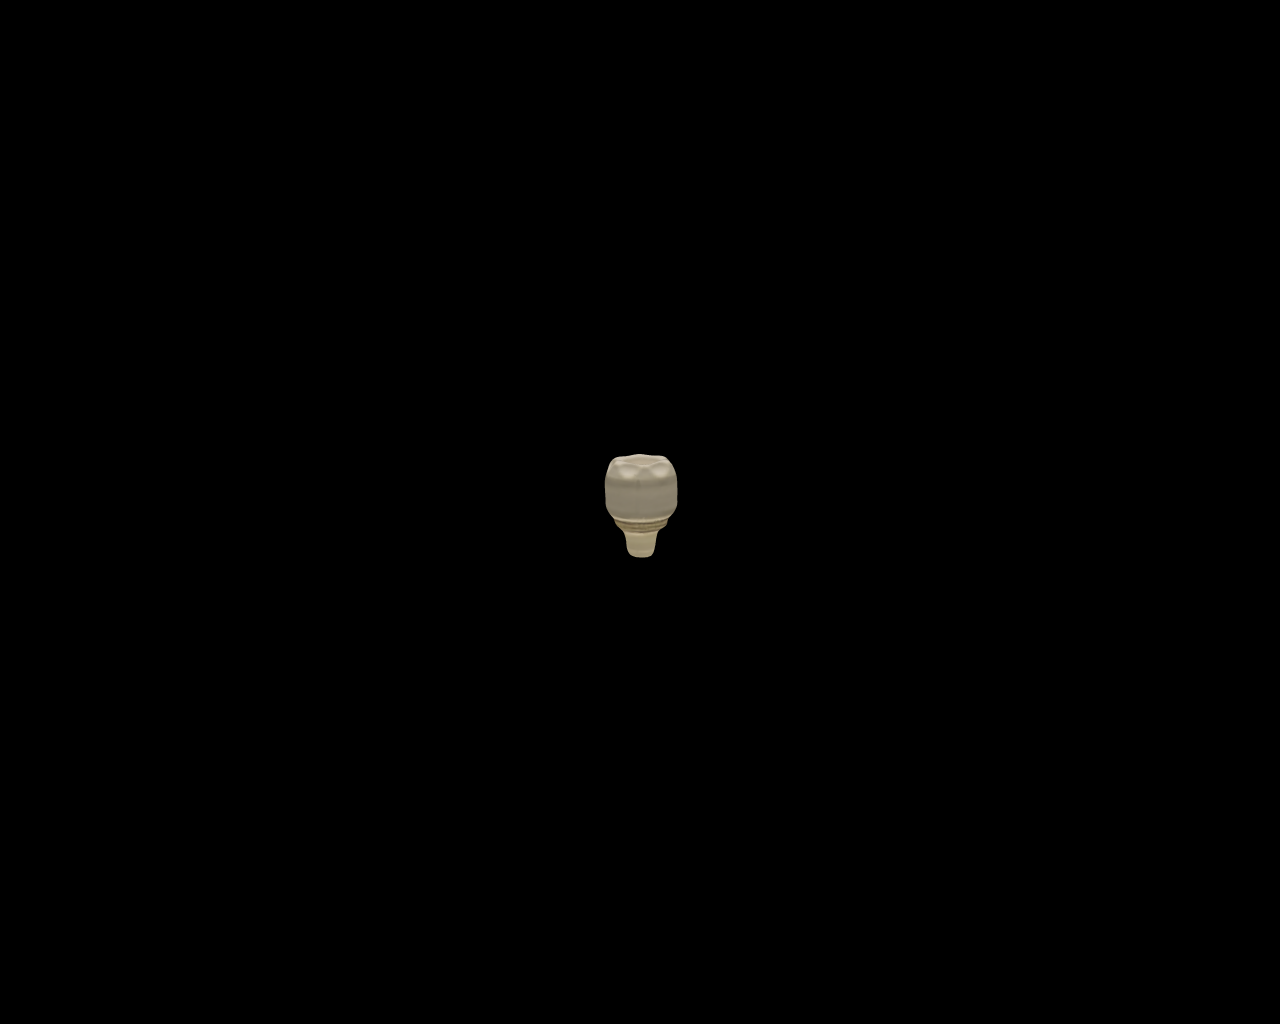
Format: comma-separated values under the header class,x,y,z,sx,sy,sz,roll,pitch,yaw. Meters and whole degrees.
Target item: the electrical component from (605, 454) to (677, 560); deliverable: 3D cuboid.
class,x,y,z,sx,sy,sz,roll,pitch,yaw
electrical component,0.001,-0.003,0.650,0.043,0.062,0.043,0,13,0
